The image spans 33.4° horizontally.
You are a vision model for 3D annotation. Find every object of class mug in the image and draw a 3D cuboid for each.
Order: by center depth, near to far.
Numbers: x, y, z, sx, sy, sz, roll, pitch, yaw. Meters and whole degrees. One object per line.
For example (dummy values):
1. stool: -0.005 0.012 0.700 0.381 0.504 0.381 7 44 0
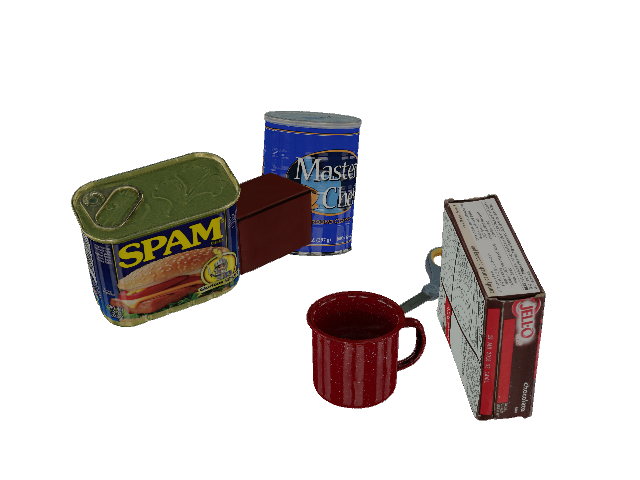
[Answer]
1. mug: 0.045 0.104 1.025 0.117 0.081 0.093 -8 29 -15

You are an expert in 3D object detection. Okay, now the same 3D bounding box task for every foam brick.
1. foam brick: -0.052 -0.016 0.885 0.078 0.051 0.053 -24 35 -34

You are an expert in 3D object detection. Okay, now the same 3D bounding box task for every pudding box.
1. pudding box: 0.100 0.038 0.643 0.039 0.090 0.113 -5 33 -7

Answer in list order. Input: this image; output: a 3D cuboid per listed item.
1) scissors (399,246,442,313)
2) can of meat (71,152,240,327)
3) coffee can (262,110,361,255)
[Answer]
1. scissors: 0.122 0.048 1.252 0.201 0.016 0.096 -11 40 -35
2. can of meat: -0.102 0.001 0.689 0.102 0.084 0.057 -18 48 -18
3. coffee can: -0.012 -0.063 1.138 0.103 0.140 0.103 4 12 -1
